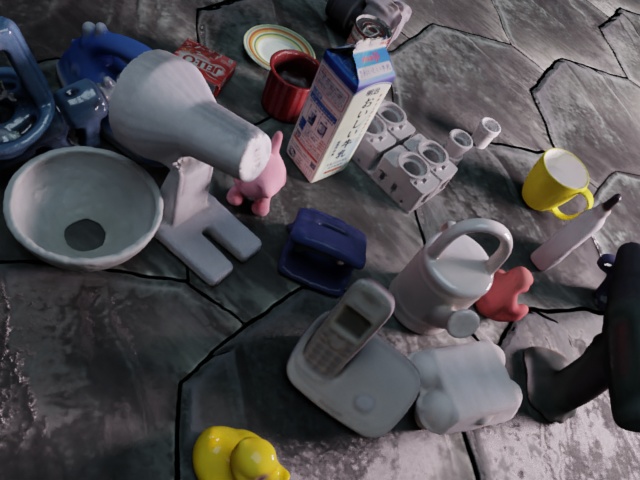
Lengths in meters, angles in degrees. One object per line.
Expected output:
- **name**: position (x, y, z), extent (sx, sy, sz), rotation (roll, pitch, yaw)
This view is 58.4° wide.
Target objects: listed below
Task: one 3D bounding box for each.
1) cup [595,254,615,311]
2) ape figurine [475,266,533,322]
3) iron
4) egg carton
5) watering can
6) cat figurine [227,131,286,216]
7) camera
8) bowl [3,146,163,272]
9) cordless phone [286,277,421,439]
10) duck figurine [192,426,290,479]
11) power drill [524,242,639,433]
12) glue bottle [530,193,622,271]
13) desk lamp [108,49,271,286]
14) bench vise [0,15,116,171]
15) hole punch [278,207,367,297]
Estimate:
- **cup**: position (0.473, 0.072, 0.908), extent (0.118, 0.095, 0.092), rotation (27, 50, -3)
- **ape figurine**: position (0.271, 0.072, 0.822), extent (0.076, 0.092, 0.077), rotation (4, 55, -20)
- **iron**: position (-0.254, -0.214, 0.768), extent (0.258, 0.141, 0.119), rotation (35, 50, 3)
- **egg carton**: position (0.177, 0.184, 0.717), extent (0.151, 0.069, 0.107), rotation (-4, 58, -25)
- **watering can**: position (0.173, 0.044, 0.734), extent (0.101, 0.194, 0.172), rotation (-3, 58, -24)
- **cat figurine**: position (-0.077, -0.095, 0.775), extent (0.067, 0.117, 0.128), rotation (24, 51, -5)
- **camera**: position (0.091, -0.440, 1.104), extent (0.137, 0.100, 0.143), rotation (36, 50, 4)
- **bowl**: position (-0.272, -0.025, 0.669), extent (0.168, 0.074, 0.167), rotation (12, 53, -15)
- **cordless phone**: position (0.054, 0.127, 0.629), extent (0.147, 0.185, 0.094), rotation (34, 50, 3)
- **duck figurine**: position (-0.075, 0.221, 0.571), extent (0.104, 0.086, 0.078), rotation (35, 50, 4)
- **power drill**: position (0.356, 0.141, 0.734), extent (0.076, 0.208, 0.229), rotation (16, 52, -12)
- **glue bottle**: position (0.405, -0.017, 0.890), extent (0.078, 0.173, 0.037), rotation (-23, 68, -34)
- **desk lamp**: position (-0.145, -0.087, 0.678), extent (0.203, 0.213, 0.118), rotation (40, 51, 8)
- **bench vise**: position (-0.337, -0.177, 0.655), extent (0.121, 0.219, 0.208), rotation (38, 51, 6)
- **hole punch**: position (0.007, 0.003, 0.759), extent (0.109, 0.091, 0.101), rotation (23, 51, -6)
